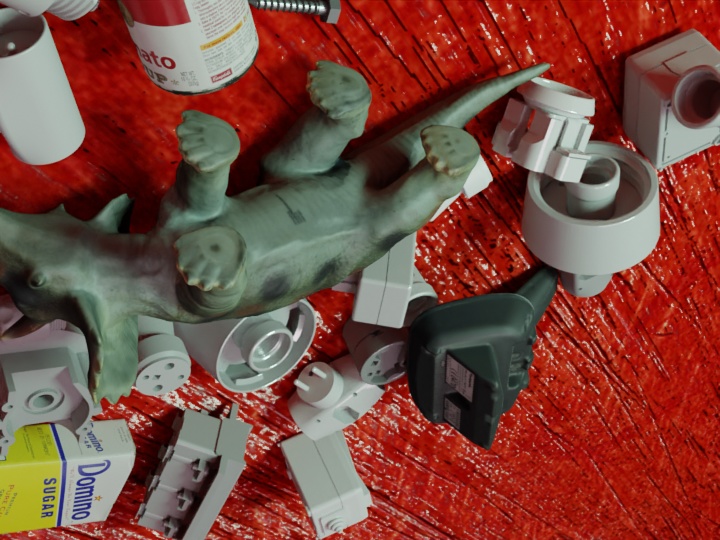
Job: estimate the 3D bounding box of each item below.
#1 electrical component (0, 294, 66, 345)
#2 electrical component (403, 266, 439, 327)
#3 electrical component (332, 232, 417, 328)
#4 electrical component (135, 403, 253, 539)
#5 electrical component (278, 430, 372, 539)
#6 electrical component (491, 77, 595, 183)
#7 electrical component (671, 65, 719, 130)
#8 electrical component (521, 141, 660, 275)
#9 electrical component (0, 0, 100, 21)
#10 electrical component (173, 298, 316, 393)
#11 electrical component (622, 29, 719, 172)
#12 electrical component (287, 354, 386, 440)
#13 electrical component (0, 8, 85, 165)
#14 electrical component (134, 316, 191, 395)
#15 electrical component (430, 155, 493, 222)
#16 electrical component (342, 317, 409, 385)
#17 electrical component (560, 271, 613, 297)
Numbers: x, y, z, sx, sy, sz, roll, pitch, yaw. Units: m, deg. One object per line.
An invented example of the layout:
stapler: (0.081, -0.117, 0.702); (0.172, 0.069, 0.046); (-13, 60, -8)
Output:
electrical component: (-0.214, 0.030, 0.727); (0.061, 0.035, 0.035); (-10, 139, -29)
electrical component: (0.036, 0.016, 0.869); (0.040, 0.046, 0.040); (-18, 142, -15)
electrical component: (0.000, 0.000, 0.817); (0.077, 0.065, 0.047); (9, 135, -2)
electrical component: (-0.144, 0.176, 0.917); (0.063, 0.078, 0.121); (21, 126, -12)
electrical component: (-0.028, 0.199, 1.000); (0.061, 0.096, 0.061); (-22, 143, -10)
electrical component: (0.135, -0.104, 0.775); (0.058, 0.078, 0.057); (2, 114, -37)
electrical component: (0.256, -0.118, 0.758); (0.065, 0.044, 0.044); (2, 134, -42)
electrical component: (0.179, -0.055, 0.834); (0.108, 0.108, 0.060); (-21, 137, -11)
electrical component: (-0.166, -0.151, 0.538); (0.043, 0.043, 0.081); (-45, 141, 20)
electrical component: (-0.086, 0.044, 0.826); (0.099, 0.064, 0.099); (-27, 140, -25)
electrical component: (0.239, -0.127, 0.823); (0.062, 0.061, 0.096); (-25, 143, -7)
electrical component: (-0.029, 0.103, 0.930); (0.077, 0.043, 0.079); (-37, 143, 10)
electrical component: (-0.198, -0.093, 0.583); (0.079, 0.044, 0.077); (-21, 143, -12)
electrical component: (-0.151, 0.057, 0.784); (0.045, 0.055, 0.045); (-18, 142, -15)
electrical component: (0.063, -0.068, 0.788); (0.055, 0.045, 0.045); (-32, 144, 2)
electrical component: (0.017, 0.062, 0.908); (0.055, 0.047, 0.055); (-18, 142, -15)
electrical component: (0.213, -0.023, 0.944); (0.079, 0.043, 0.077); (-24, 143, -7)
